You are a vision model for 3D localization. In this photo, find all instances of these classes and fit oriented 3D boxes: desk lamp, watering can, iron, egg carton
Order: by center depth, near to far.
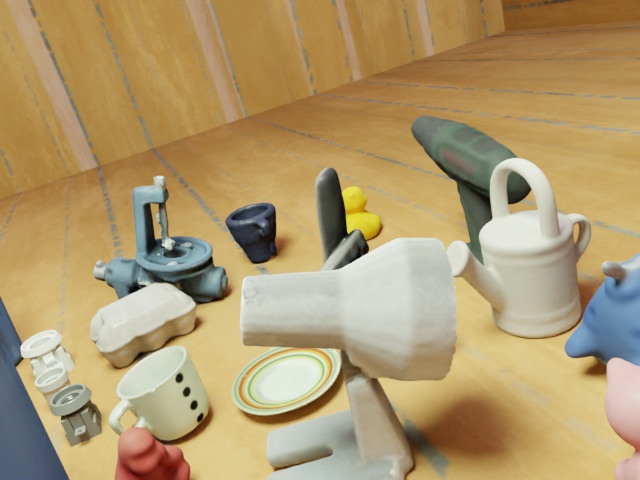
[{"bbox_3d":[0.025,0.112,0.496,0.203,0.214,0.118,-15,22,1],"label":"desk lamp"},{"bbox_3d":[0.359,0.042,0.534,0.258,0.142,0.118,-22,23,-14],"label":"iron"},{"bbox_3d":[0.225,0.006,0.637,0.173,0.194,0.100,-31,27,-32],"label":"watering can"},{"bbox_3d":[-0.263,0.122,0.853,0.151,0.069,0.107,-28,25,-27],"label":"egg carton"}]

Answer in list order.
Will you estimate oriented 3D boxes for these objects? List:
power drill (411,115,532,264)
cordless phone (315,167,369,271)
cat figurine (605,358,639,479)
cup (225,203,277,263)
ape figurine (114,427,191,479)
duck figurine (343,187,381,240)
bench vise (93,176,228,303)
[{"bbox_3d":[0.204,-0.060,0.788,0.076,0.209,0.229,-22,23,-14],"label":"power drill"},{"bbox_3d":[0.007,0.003,0.801,0.094,0.185,0.148,-6,24,22],"label":"cordless phone"},{"bbox_3d":[0.240,0.144,0.403,0.067,0.118,0.128,-7,24,21],"label":"cat figurine"},{"bbox_3d":[-0.107,-0.006,1.016,0.092,0.095,0.117,-25,24,-21],"label":"cup"},{"bbox_3d":[-0.162,0.216,0.534,0.075,0.092,0.078,6,31,42],"label":"ape figurine"},{"bbox_3d":[0.064,-0.051,1.021,0.077,0.086,0.104,-15,22,3],"label":"duck figurine"},{"bbox_3d":[-0.272,0.017,0.906,0.207,0.220,0.121,-18,23,-6],"label":"bench vise"}]
